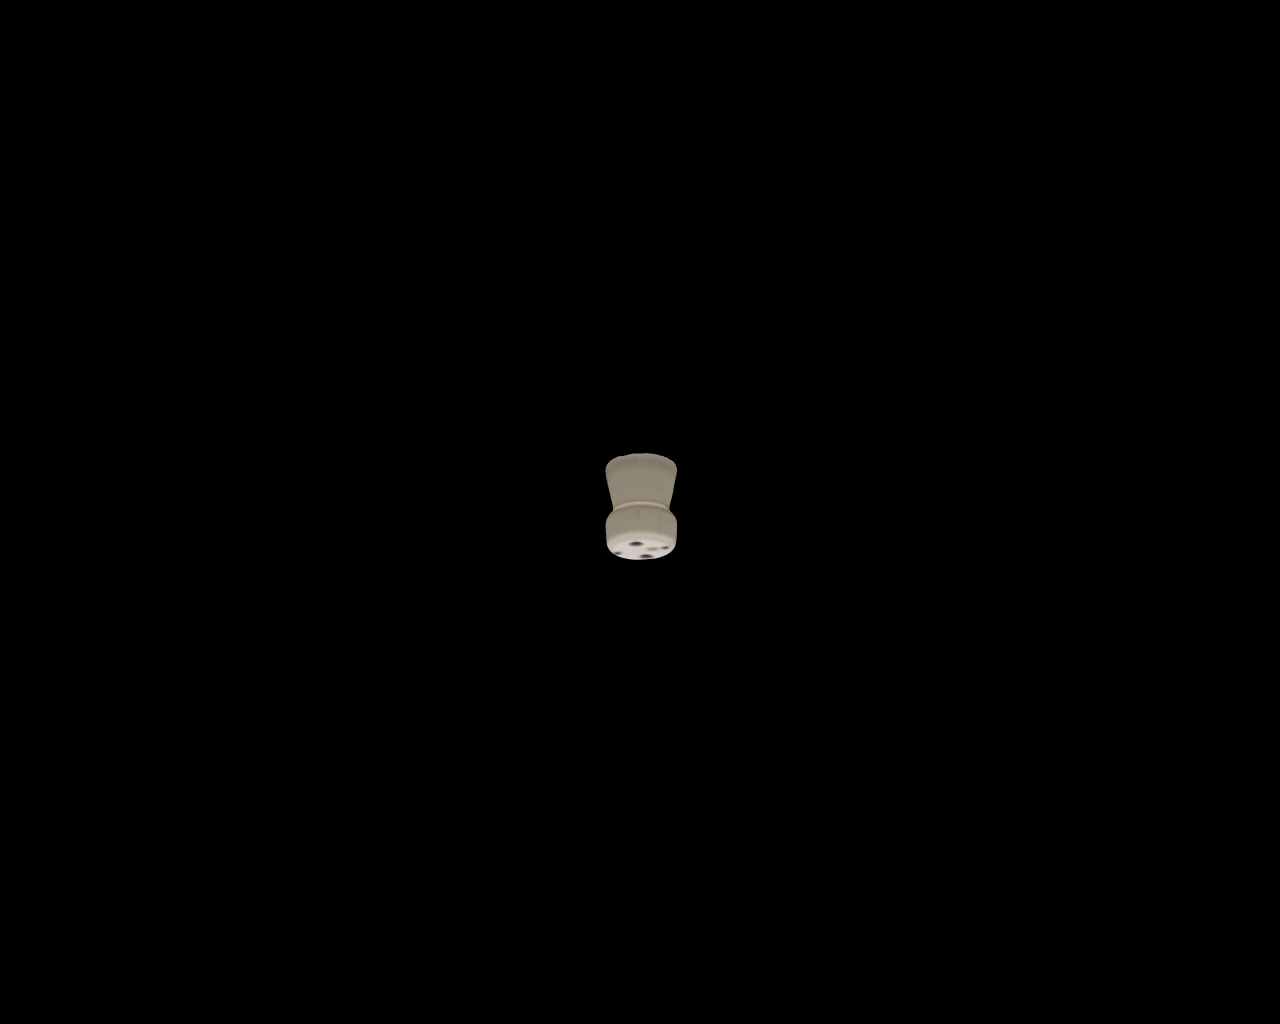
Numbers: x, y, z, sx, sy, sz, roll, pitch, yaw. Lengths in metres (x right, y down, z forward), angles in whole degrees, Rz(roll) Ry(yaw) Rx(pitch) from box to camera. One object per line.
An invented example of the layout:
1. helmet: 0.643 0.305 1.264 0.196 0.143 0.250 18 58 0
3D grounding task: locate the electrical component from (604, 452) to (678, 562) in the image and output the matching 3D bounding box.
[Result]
1. electrical component: 0.001 -0.003 0.650 0.045 0.055 0.044 0 -22 0
